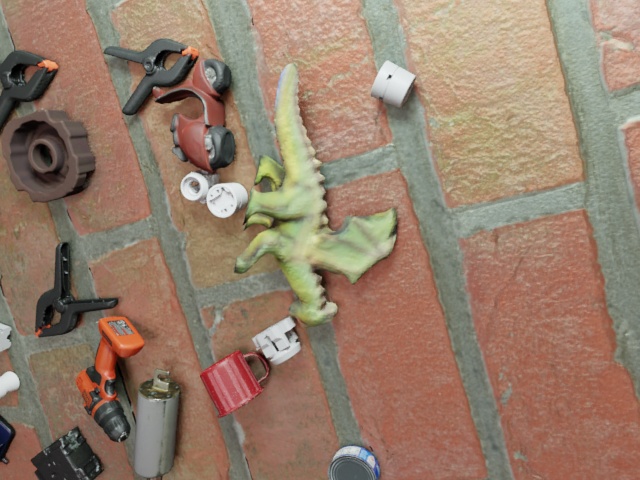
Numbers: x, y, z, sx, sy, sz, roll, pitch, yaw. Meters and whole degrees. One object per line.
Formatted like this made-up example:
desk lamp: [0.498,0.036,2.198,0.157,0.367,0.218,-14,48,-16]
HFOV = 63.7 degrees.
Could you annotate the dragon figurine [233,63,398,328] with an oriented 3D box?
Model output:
dragon figurine: [0.002,-0.040,0.803,0.243,0.124,0.405,16,107,-3]
